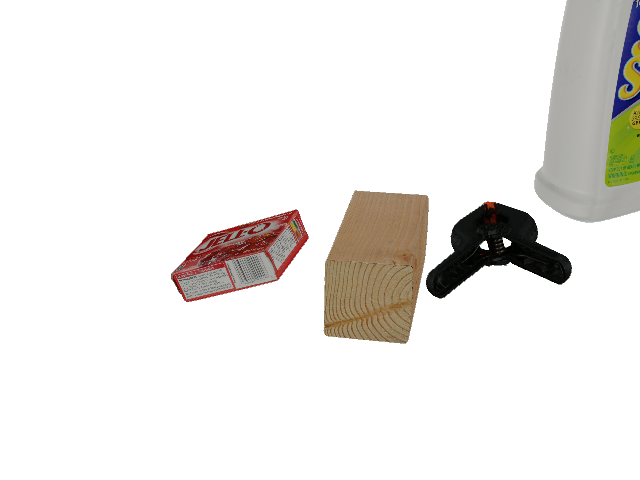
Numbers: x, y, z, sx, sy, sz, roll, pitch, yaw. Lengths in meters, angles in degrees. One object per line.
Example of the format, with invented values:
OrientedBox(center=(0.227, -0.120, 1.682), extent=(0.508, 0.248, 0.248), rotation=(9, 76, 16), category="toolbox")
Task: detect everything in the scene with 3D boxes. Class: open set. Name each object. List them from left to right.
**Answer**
OrientedBox(center=(-0.063, 0.012, 0.836), extent=(0.089, 0.030, 0.073), rotation=(-14, 20, 26), category="gelatin box")
OrientedBox(center=(0.065, 0.023, 1.175), extent=(0.091, 0.090, 0.206), rotation=(5, 24, 8), category="wood block")
OrientedBox(center=(0.166, 0.005, 0.955), extent=(0.120, 0.039, 0.171), rotation=(1, 25, 16), category="clamp")
OrientedBox(center=(0.190, -0.141, 0.656), extent=(0.102, 0.251, 0.068), rotation=(-16, 32, -20), category="bleach bottle")
